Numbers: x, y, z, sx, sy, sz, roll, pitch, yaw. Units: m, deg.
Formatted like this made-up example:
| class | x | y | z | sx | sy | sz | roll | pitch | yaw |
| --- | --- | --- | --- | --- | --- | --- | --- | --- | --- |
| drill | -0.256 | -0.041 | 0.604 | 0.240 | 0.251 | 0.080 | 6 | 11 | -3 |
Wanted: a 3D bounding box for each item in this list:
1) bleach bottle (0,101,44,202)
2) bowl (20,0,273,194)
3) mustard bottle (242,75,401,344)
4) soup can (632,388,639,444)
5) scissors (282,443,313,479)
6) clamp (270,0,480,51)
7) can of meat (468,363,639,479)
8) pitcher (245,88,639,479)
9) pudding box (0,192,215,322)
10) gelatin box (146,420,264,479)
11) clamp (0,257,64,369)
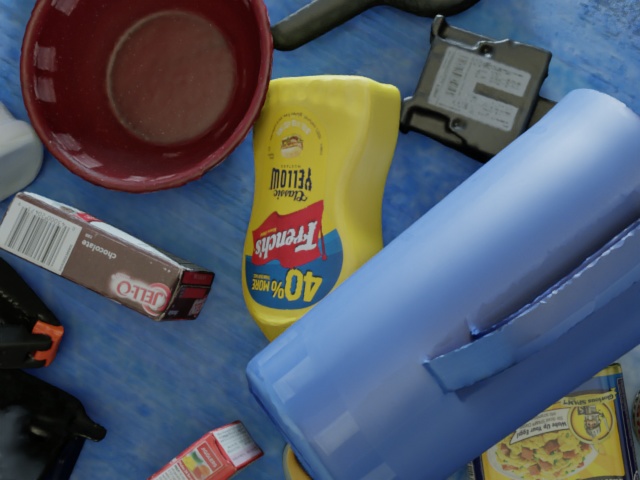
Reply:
| class | x | y | z | sx | sy | sz | roll | pitch | yaw |
| --- | --- | --- | --- | --- | --- | --- | --- | --- | --- |
| bleach bottle | -0.290 | -0.122 | 0.682 | 0.102 | 0.068 | 0.251 | -34 | 76 | -27 |
| bowl | -0.101 | -0.106 | 0.663 | 0.162 | 0.055 | 0.162 | -1 | 86 | 12 |
| mustard bottle | -0.005 | 0.001 | 0.639 | 0.096 | 0.058 | 0.191 | 4 | 89 | 41 |
| soup can | 0.216 | 0.104 | 0.595 | 0.068 | 0.102 | 0.068 | 0 | 87 | 6 |
| scissors | 0.015 | 0.216 | 0.655 | 0.096 | 0.016 | 0.202 | -25 | 84 | 2 |
| clamp | 0.042 | -0.187 | 0.662 | 0.171 | 0.039 | 0.120 | -8 | 91 | 0 |
| can of meat | 0.133 | 0.120 | 0.627 | 0.102 | 0.057 | 0.084 | -8 | 84 | 6 |
| pitcher | 0.086 | 0.039 | 0.555 | 0.242 | 0.149 | 0.145 | -37 | 50 | -7 |
| pudding box | -0.127 | 0.012 | 0.647 | 0.113 | 0.090 | 0.039 | 26 | 89 | 8 |
| gelatin box | -0.077 | 0.141 | 0.634 | 0.073 | 0.089 | 0.030 | -37 | 82 | 3 |
| clamp | -0.258 | 0.018 | 0.664 | 0.210 | 0.164 | 0.036 | 20 | 129 | -11 |
